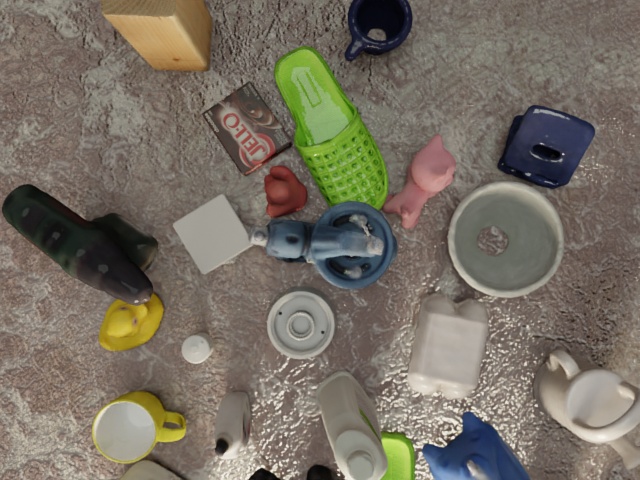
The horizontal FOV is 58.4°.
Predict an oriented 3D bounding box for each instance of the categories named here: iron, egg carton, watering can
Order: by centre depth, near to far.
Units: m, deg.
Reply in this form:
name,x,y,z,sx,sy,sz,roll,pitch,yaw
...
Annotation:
name,x,y,z,sx,sy,sz,roll,pitch,yaw
watering can,0.380,0.228,0.781,0.173,0.194,0.101,33,89,1
iron,0.264,0.378,0.803,0.118,0.141,0.258,-40,89,-1
egg carton,0.189,0.157,0.844,0.107,0.069,0.150,10,89,0

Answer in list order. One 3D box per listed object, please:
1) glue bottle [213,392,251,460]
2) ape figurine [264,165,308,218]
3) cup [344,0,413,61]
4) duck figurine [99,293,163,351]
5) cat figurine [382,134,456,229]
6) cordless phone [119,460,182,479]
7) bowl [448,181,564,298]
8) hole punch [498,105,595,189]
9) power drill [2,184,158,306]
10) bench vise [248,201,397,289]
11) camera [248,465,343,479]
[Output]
name,x,y,z,sx,sy,sz,roll,pitch,yaw
glue bottle,-0.124,0.265,0.789,0.037,0.173,0.078,-7,89,0
ape figurine,-0.056,-0.070,0.836,0.076,0.092,0.078,25,89,1
cup,0.076,-0.299,0.840,0.091,0.095,0.118,39,89,1
duck figurine,-0.284,0.121,0.835,0.104,0.086,0.077,-43,89,-1
cat figurine,0.149,-0.083,0.825,0.067,0.117,0.128,33,89,1
cordless phone,-0.235,0.394,0.780,0.147,0.185,0.094,32,89,1
bowl,0.264,-0.001,0.845,0.167,0.074,0.167,0,89,0
hole punch,0.331,-0.133,0.839,0.108,0.091,0.101,19,89,0
power drill,-0.298,0.009,0.776,0.229,0.208,0.076,32,89,1
bench vise,0.009,0.015,0.771,0.207,0.219,0.121,-12,89,0
camera,-0.044,0.387,0.822,0.137,0.101,0.143,42,89,1
